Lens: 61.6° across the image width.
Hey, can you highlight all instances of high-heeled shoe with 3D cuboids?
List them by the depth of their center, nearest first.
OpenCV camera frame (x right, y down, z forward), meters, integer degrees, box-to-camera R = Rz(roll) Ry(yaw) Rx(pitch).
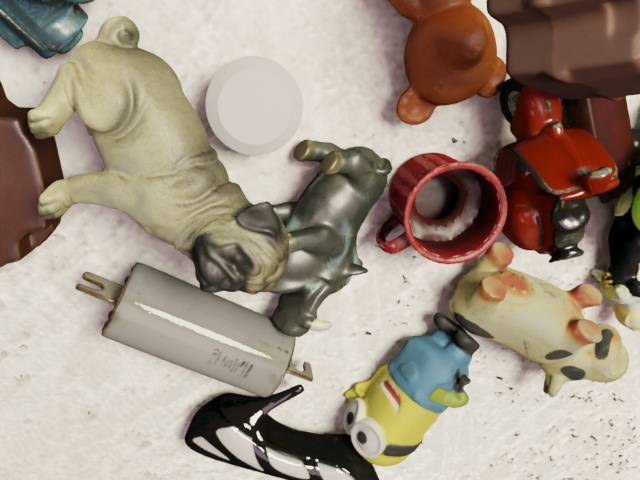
[{"bbox_3d":[-0.030,0.257,0.594,0.145,0.086,0.248,-31,107,8],"label":"high-heeled shoe"}]

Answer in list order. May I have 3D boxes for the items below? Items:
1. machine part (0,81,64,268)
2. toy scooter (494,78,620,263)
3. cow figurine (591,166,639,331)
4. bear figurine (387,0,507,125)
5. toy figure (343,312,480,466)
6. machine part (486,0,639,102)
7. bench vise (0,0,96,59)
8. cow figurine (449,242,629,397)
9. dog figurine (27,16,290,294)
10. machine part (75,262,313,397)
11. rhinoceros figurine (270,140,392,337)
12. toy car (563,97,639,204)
[{"bbox_3d":[-0.310,-0.053,0.452,0.179,0.056,0.179,-3,112,-8],"label":"machine part"},{"bbox_3d":[0.203,-0.046,0.466,0.075,0.135,0.183,-18,126,-1],"label":"toy scooter"},{"bbox_3d":[0.335,0.011,0.555,0.098,0.068,0.167,18,104,-8],"label":"cow figurine"},{"bbox_3d":[0.098,-0.193,0.418,0.120,0.132,0.195,-17,106,-4],"label":"bear figurine"},{"bbox_3d":[0.101,0.166,0.576,0.089,0.082,0.180,36,99,-16],"label":"toy figure"},{"bbox_3d":[0.192,-0.199,0.348,0.201,0.087,0.200,-6,100,-45],"label":"machine part"},{"bbox_3d":[-0.214,-0.245,0.348,0.241,0.129,0.223,-26,120,21],"label":"bench vise"},{"bbox_3d":[0.227,0.093,0.554,0.195,0.085,0.127,25,145,-3],"label":"cow figurine"},{"bbox_3d":[-0.099,-0.060,0.411,0.191,0.121,0.172,20,126,10],"label":"dog figurine"},{"bbox_3d":[-0.114,0.088,0.518,0.243,0.079,0.079,27,105,-15],"label":"machine part"},{"bbox_3d":[-0.001,-0.002,0.503,0.112,0.073,0.190,19,99,-37],"label":"rhinoceros figurine"},{"bbox_3d":[0.252,-0.131,0.500,0.089,0.053,0.202,-32,114,-17],"label":"toy car"}]
